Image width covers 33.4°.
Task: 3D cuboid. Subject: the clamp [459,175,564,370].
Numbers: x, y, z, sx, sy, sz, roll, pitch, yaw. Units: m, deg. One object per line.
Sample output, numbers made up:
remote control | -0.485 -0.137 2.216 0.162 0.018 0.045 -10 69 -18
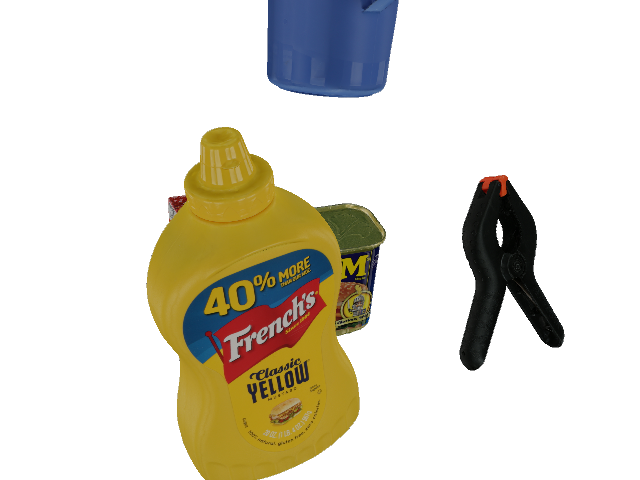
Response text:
clamp | 0.157 0.031 0.948 0.120 0.171 0.039 -21 7 -40

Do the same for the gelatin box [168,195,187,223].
gelatin box | -0.094 -0.022 1.015 0.089 0.030 0.073 -7 25 -19

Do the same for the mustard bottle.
mustard bottle | -0.034 0.031 0.526 0.096 0.191 0.058 -20 37 -17

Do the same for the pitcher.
pitcher | 0.021 -0.249 0.918 0.145 0.243 0.149 7 16 7

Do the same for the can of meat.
can of meat | -0.008 0.027 0.790 0.102 0.084 0.057 -9 37 -21
